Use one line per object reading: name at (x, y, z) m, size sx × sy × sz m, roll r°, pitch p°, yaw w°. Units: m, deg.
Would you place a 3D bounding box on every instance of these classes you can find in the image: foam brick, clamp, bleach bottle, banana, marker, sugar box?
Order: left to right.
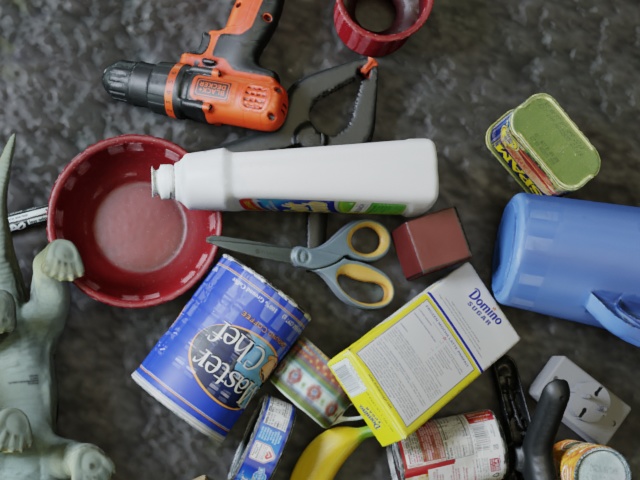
marker at (-0.296, -0.015, 1.010) m, size 0.121 × 0.020 × 0.020 m, roll -15°, pitch 85°, yaw -6°
bleach bottle at (-0.026, -0.054, 0.965) m, size 0.250 × 0.103 × 0.068 m, roll -2°, pitch 84°, yaw -9°
clamp at (-0.006, -0.085, 1.033) m, size 0.210 × 0.036 × 0.164 m, roll -45°, pitch 91°, yaw -5°
banana at (-0.004, 0.254, 0.989) m, size 0.070 × 0.037 × 0.198 m, roll 17°, pitch 87°, yaw 29°
sugar box at (0.099, 0.102, 0.982) m, size 0.175 × 0.048 × 0.093 m, roll -32°, pitch 87°, yaw -38°
foam brick at (0.105, 0.004, 1.013) m, size 0.053 × 0.078 × 0.051 m, roll -19°, pitch 85°, yaw -9°
clamp at (0.191, 0.192, 1.002) m, size 0.039 × 0.120 × 0.171 m, roll 1°, pitch 104°, yaw -12°

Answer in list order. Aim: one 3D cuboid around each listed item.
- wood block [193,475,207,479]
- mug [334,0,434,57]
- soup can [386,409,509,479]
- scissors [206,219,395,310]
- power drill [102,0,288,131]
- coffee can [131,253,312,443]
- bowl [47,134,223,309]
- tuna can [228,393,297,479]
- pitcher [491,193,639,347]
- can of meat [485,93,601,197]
wood block at (-0.106, 0.328, 0.954) m, size 0.090 × 0.090 × 0.206 m, roll -22°, pitch 86°, yaw -6°
mug at (0.049, -0.235, 1.031) m, size 0.093 × 0.081 × 0.117 m, roll -39°, pitch 89°, yaw -8°
soup can at (0.118, 0.200, 0.998) m, size 0.102 × 0.068 × 0.068 m, roll -10°, pitch 85°, yaw -6°
scissors at (-0.007, 0.001, 0.997) m, size 0.201 × 0.016 × 0.096 m, roll 28°, pitch 70°, yaw -26°
power drill at (-0.103, -0.202, 1.020) m, size 0.184 × 0.057 × 0.187 m, roll 12°, pitch 81°, yaw 11°
coffee can at (-0.089, 0.098, 0.973) m, size 0.103 × 0.103 × 0.140 m, roll 37°, pitch 82°, yaw 0°
bowl at (-0.171, -0.015, 1.002) m, size 0.162 × 0.055 × 0.162 m, roll 0°, pitch 84°, yaw -5°
tuna can at (-0.052, 0.185, 0.976) m, size 0.033 × 0.086 × 0.086 m, roll 24°, pitch 82°, yaw -4°
pitcher at (0.290, 0.034, 0.995) m, size 0.243 × 0.149 × 0.145 m, roll 10°, pitch 83°, yaw -1°
can of meat at (0.216, -0.087, 1.028) m, size 0.057 × 0.084 × 0.102 m, roll -40°, pitch 89°, yaw -8°
